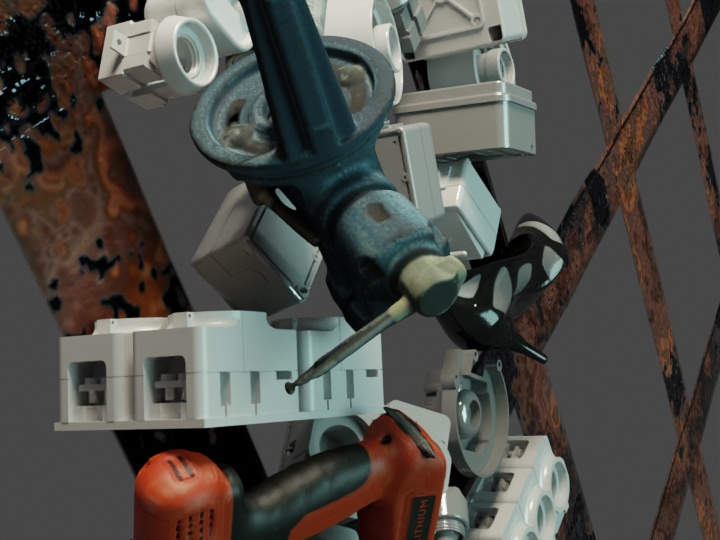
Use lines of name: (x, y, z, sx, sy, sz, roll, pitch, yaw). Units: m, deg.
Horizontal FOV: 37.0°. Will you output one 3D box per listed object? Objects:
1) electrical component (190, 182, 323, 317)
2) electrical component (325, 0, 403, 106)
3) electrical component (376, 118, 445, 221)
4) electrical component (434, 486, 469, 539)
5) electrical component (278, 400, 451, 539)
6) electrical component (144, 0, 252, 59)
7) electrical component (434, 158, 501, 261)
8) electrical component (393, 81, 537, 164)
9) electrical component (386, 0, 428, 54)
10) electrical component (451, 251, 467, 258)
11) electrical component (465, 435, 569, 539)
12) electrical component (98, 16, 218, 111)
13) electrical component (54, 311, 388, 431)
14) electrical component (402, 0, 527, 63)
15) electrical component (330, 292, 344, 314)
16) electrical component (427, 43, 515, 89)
electrical component: (-0.064, -0.021, 0.720, 0.061, 0.061, 0.096, 49, 38, -25)
electrical component: (-0.002, -0.175, 0.875, 0.099, 0.064, 0.099, -7, 90, -73)
electrical component: (0.027, -0.083, 0.887, 0.061, 0.062, 0.096, -23, 104, -58)
electrical component: (0.072, 0.219, 0.918, 0.043, 0.043, 0.062, 53, 25, -41)
electrical component: (-0.005, 0.179, 0.738, 0.105, 0.060, 0.186, 19, 63, -16)
electrical component: (-0.098, -0.183, 0.695, 0.053, 0.059, 0.095, 47, 46, -45)
electrical component: (0.078, -0.053, 0.968, 0.096, 0.062, 0.061, 50, 45, -44)
electrical component: (0.094, -0.129, 0.957, 0.078, 0.113, 0.057, 1, 87, -59)
electrical component: (0.029, -0.223, 0.931, 0.055, 0.048, 0.066, 66, 34, -40)
electrical component: (0.052, -0.004, 0.900, 0.047, 0.077, 0.065, 64, 36, -30)
electrical component: (0.151, 0.240, 1.039, 0.150, 0.062, 0.089, -52, 128, -50)
electrical component: (-0.120, -0.127, 0.652, 0.066, 0.055, 0.048, 31, 59, -54)
electrical component: (-0.076, 0.060, 0.645, 0.186, 0.105, 0.060, 8, 78, -59)
electrical component: (0.085, -0.250, 0.967, 0.056, 0.109, 0.108, -26, 107, -55)
electrical component: (0.000, 0.000, 0.844, 0.043, 0.043, 0.081, 51, 44, -43)
electrical component: (0.117, -0.193, 1.058, 0.108, 0.060, 0.108, 16, 72, -57)
